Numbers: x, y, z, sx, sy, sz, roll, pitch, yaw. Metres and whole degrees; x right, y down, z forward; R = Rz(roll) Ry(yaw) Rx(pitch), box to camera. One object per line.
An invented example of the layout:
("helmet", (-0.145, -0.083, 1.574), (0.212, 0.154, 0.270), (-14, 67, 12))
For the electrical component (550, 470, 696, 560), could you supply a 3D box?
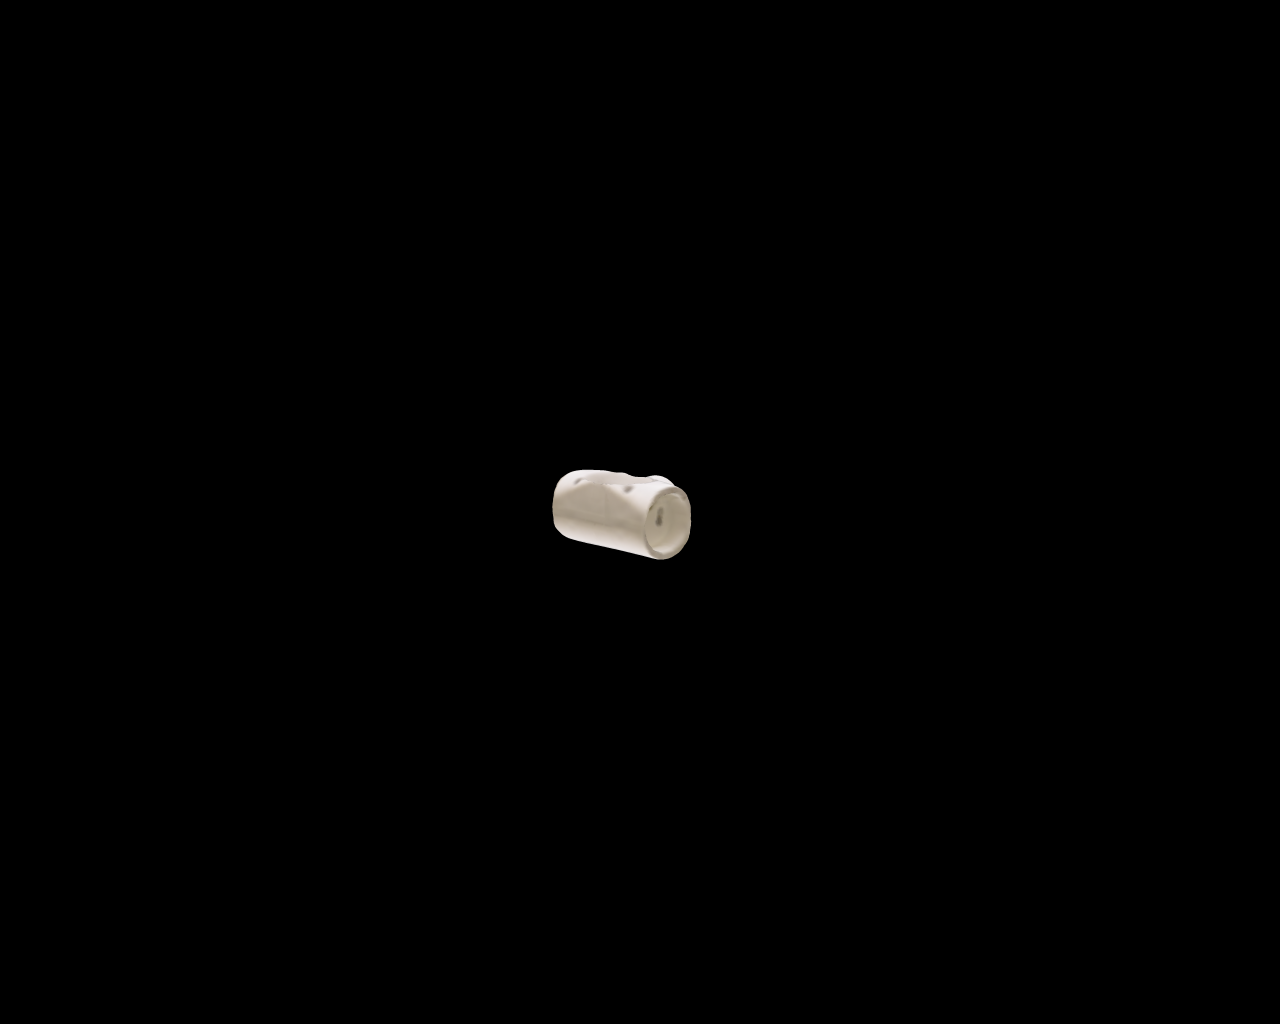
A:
("electrical component", (0.001, -0.003, 0.650), (0.077, 0.044, 0.079), (11, 17, 42))
